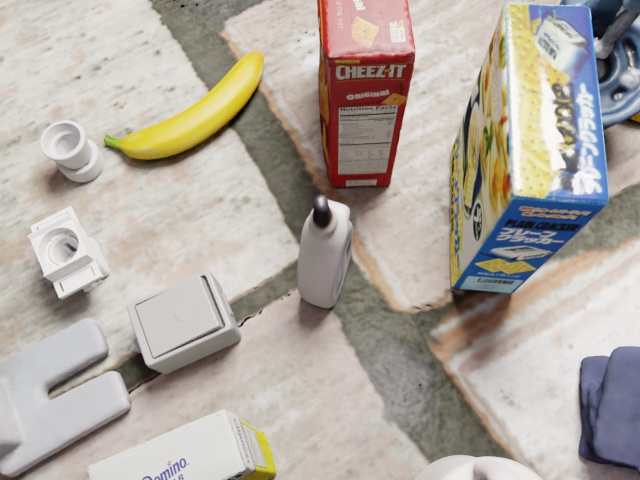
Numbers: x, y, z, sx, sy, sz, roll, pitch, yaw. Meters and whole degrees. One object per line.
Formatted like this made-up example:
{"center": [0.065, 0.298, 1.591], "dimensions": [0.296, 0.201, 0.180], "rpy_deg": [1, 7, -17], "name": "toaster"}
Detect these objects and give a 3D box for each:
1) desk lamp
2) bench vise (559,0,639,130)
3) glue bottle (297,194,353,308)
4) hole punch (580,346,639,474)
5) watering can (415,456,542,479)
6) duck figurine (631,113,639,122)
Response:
{"center": [-0.283, 0.122, 0.425], "dimensions": [0.203, 0.213, 0.118], "rpy_deg": [-30, 71, -9], "name": "desk lamp"}
{"center": [0.251, -0.204, 0.528], "dimensions": [0.121, 0.220, 0.207], "rpy_deg": [-5, 70, 0], "name": "bench vise"}
{"center": [0.004, 0.002, 0.483], "dimensions": [0.037, 0.173, 0.078], "rpy_deg": [17, 71, 8], "name": "glue bottle"}
{"center": [0.278, 0.143, 0.468], "dimensions": [0.108, 0.091, 0.101], "rpy_deg": [8, 70, 5], "name": "hole punch"}
{"center": [0.125, 0.200, 0.396], "dimensions": [0.173, 0.194, 0.101], "rpy_deg": [-23, 70, -7], "name": "watering can"}
{"center": [0.361, -0.173, 0.585], "dimensions": [0.104, 0.086, 0.077], "rpy_deg": [-26, 71, -8], "name": "duck figurine"}
